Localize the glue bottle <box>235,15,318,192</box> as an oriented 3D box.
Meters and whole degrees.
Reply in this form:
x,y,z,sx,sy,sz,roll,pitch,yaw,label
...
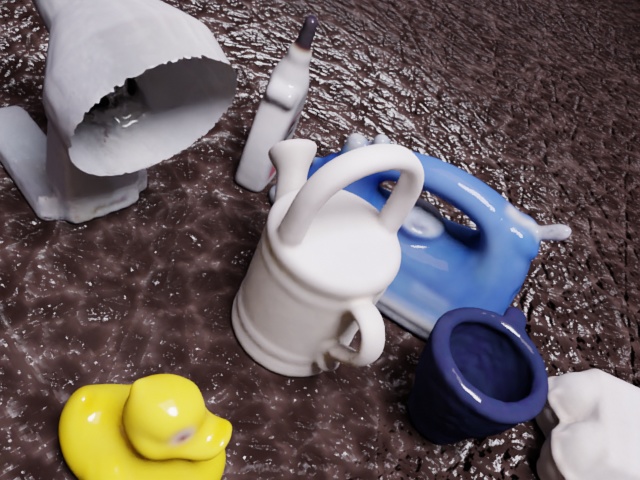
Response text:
x,y,z,sx,sy,sz,roll,pitch,yaw,label
-0.035,-0.128,0.531,0.037,0.173,0.078,24,43,-3,glue bottle

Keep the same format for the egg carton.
x,y,z,sx,sy,sz,roll,pitch,yaw,label
0.248,0.172,0.462,0.150,0.069,0.107,24,43,-3,egg carton

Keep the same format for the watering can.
x,y,z,sx,sy,sz,roll,pitch,yaw,label
0.002,0.002,0.411,0.172,0.194,0.101,45,46,18,watering can

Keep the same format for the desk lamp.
x,y,z,sx,sy,sz,roll,pitch,yaw,label
-0.169,-0.110,0.418,0.118,0.213,0.203,-26,64,-41,desk lamp

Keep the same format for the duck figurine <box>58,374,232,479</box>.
x,y,z,sx,sy,sz,roll,pitch,yaw,label
-0.100,0.109,0.338,0.104,0.086,0.077,24,43,-3,duck figurine

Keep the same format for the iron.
x,y,z,sx,sy,sz,roll,pitch,yaw,label
0.080,-0.021,0.511,0.258,0.141,0.119,31,43,4,iron

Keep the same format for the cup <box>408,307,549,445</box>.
x,y,z,sx,sy,sz,roll,pitch,yaw,label
0.114,0.105,0.441,0.091,0.095,0.118,38,44,12,cup
